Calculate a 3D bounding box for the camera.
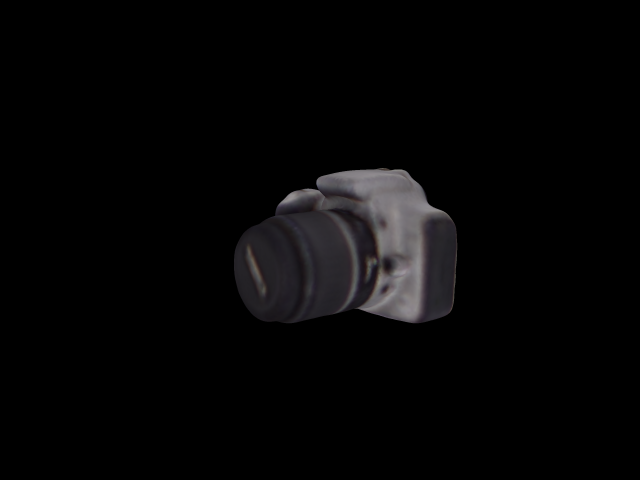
[{"bbox_3d":[0.004,0.001,0.400,0.137,0.101,0.142,-8,13,-39],"label":"camera"}]
